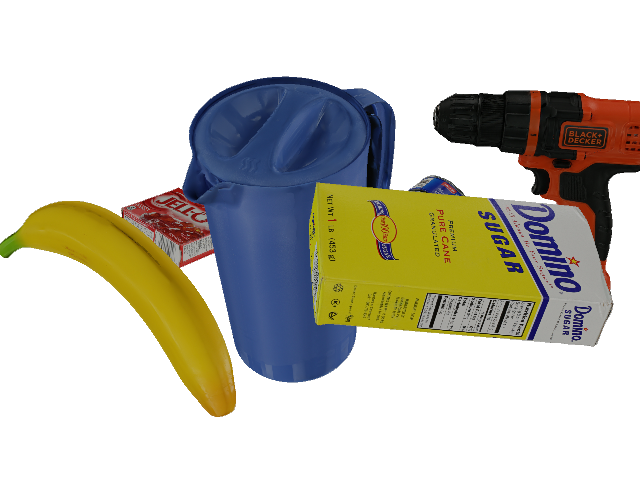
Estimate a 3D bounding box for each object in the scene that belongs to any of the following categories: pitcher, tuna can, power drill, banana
[{"bbox_3d":[-0.017,-0.004,0.861,0.149,0.243,0.145,2,44,5],"label":"pitcher"},{"bbox_3d":[0.134,-0.029,1.226,0.033,0.086,0.086,-36,20,-30],"label":"tuna can"},{"bbox_3d":[0.181,-0.033,0.882,0.184,0.188,0.057,5,29,7],"label":"power drill"},{"bbox_3d":[-0.119,0.029,0.668,0.198,0.070,0.037,35,32,20],"label":"banana"}]

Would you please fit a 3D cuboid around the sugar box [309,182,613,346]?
[{"bbox_3d":[0.083,0.013,0.660,0.176,0.048,0.093,3,42,-5],"label":"sugar box"}]

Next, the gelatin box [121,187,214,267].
[{"bbox_3d":[-0.137,-0.015,1.029,0.089,0.030,0.073,30,37,34],"label":"gelatin box"}]
